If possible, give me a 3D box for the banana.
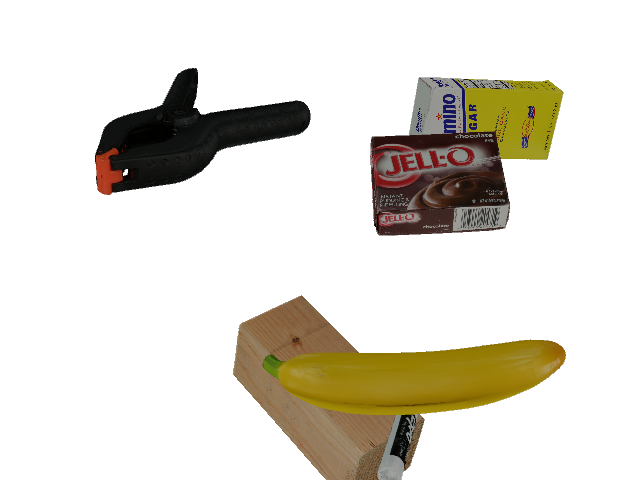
[{"bbox_3d":[0.060,0.082,0.671,0.198,0.037,0.069,-1,25,2],"label":"banana"}]

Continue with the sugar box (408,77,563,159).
[{"bbox_3d":[0.198,-0.146,1.289,0.176,0.093,0.048,-3,28,-20],"label":"sugar box"}]

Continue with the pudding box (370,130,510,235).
[{"bbox_3d":[0.101,-0.050,0.919,0.113,0.090,0.039,-1,-40,-1],"label":"pudding box"}]

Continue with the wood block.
[{"bbox_3d":[0.005,0.167,1.147,0.090,0.090,0.206,-24,52,-32],"label":"wood block"}]

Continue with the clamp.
[{"bbox_3d":[-0.104,-0.082,0.766,0.120,0.039,0.171,21,34,38],"label":"clamp"}]

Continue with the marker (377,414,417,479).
[{"bbox_3d":[0.066,0.154,0.862,0.020,0.020,0.121,0,25,15],"label":"marker"}]
